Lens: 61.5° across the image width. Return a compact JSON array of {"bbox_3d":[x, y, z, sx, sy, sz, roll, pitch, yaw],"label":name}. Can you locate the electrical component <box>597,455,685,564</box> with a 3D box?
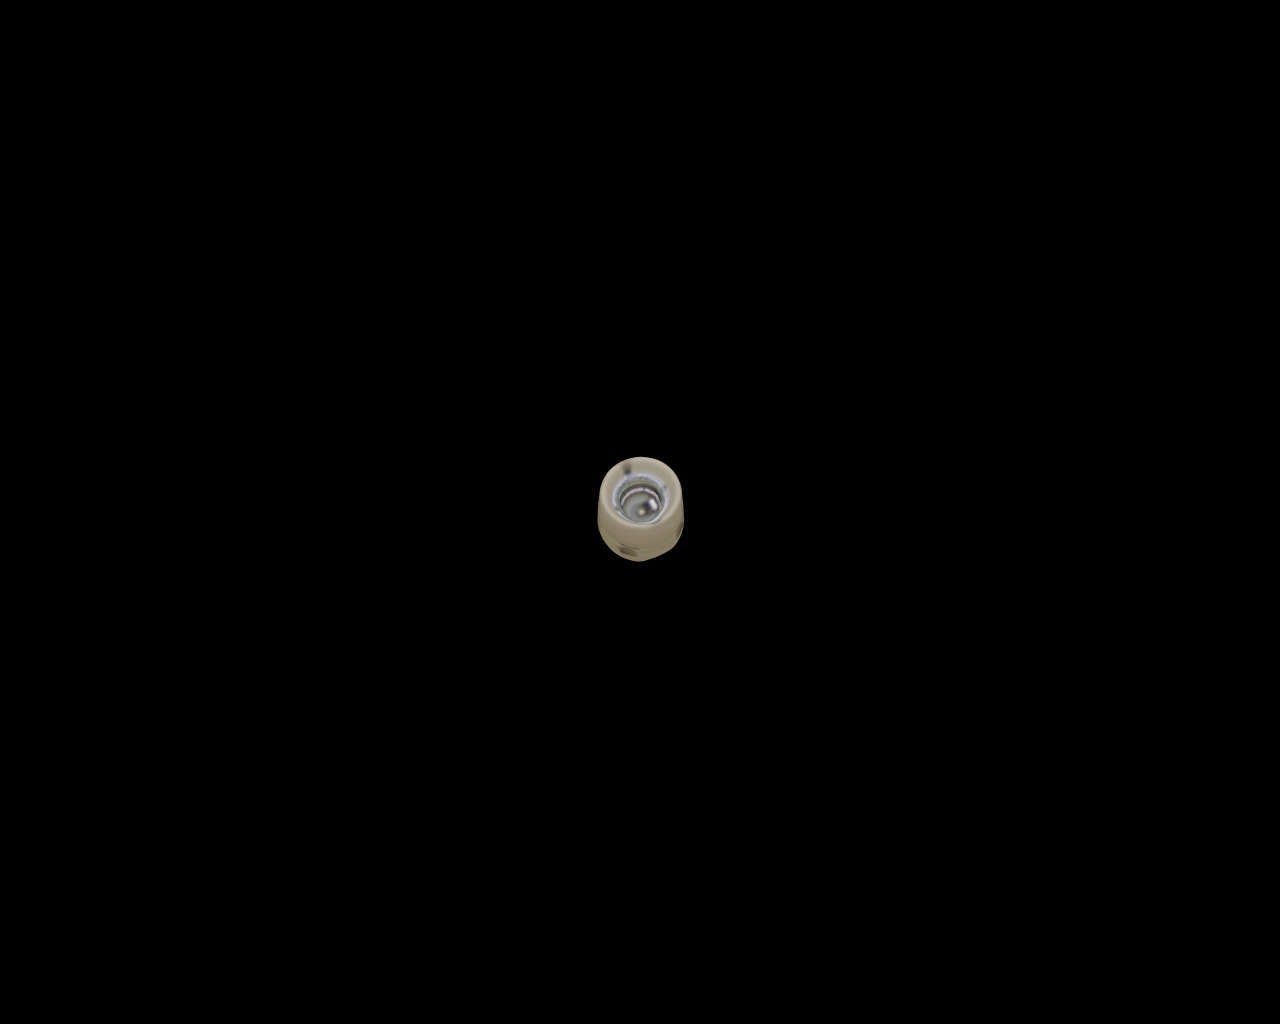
[{"bbox_3d":[0.001,-0.003,0.650,0.055,0.055,0.047,0,-24,0],"label":"electrical component"}]
